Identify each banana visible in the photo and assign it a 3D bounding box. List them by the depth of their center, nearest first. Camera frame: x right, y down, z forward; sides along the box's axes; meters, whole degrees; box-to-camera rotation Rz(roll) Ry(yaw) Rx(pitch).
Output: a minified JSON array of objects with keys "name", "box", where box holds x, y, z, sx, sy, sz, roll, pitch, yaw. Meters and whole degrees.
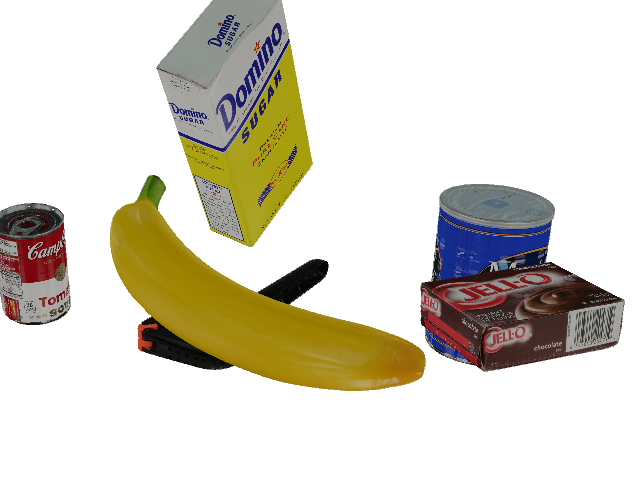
[{"name":"banana","box":[-0.043,0.027,0.528,0.198,0.069,0.037,34,-27,27]}]

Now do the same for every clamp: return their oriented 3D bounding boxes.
[{"name":"clamp","box":[-0.062,0.085,0.996,0.209,0.036,0.165,-10,37,-20]}]

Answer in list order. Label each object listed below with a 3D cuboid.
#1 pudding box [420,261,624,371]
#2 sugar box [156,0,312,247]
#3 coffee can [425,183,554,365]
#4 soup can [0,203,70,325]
[{"name":"pudding box","box":[0.138,0.051,0.745,0.113,0.039,0.090,-6,19,-21]},{"name":"sugar box","box":[-0.053,-0.084,0.743,0.048,0.093,0.176,24,-28,19]},{"name":"coffee can","box":[0.153,0.030,0.978,0.103,0.140,0.103,3,21,-1]},{"name":"soup can","box":[-0.283,0.024,1.050,0.068,0.102,0.068,2,29,-1]}]
